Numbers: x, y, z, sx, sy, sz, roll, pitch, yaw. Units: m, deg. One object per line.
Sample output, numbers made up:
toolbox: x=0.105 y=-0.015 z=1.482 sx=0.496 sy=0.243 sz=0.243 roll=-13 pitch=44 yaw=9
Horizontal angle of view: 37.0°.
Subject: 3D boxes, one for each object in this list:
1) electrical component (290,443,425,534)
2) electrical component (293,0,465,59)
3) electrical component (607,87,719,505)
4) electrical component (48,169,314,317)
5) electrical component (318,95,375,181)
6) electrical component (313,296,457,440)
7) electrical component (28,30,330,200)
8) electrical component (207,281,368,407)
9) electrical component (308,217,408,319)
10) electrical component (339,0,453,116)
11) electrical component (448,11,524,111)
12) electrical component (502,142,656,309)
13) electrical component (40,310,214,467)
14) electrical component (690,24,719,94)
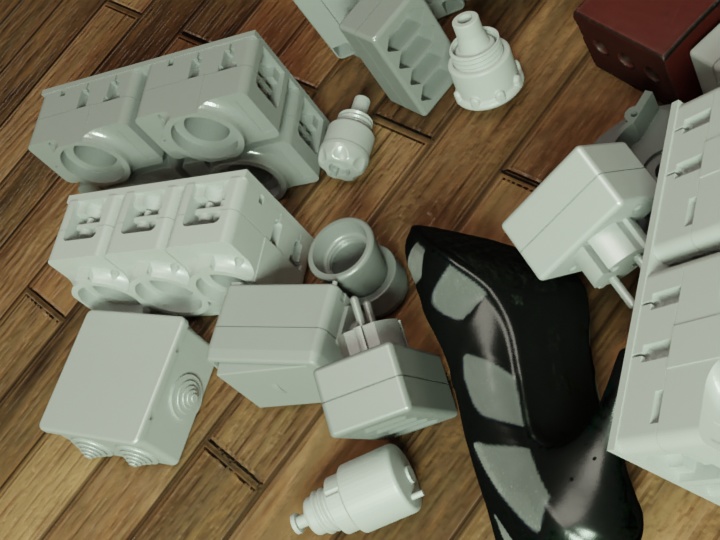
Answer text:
electrical component: x=-0.003 y=0.126 z=0.596 sx=0.078 sy=0.040 sz=0.040 roll=-26 pitch=51 yaw=14
electrical component: x=0.005 y=-0.219 z=0.770 sx=0.109 sy=0.109 sz=0.056 roll=-19 pitch=55 yaw=20
electrical component: x=0.190 y=0.012 z=0.499 sx=0.060 sy=0.105 sz=0.186 roll=-25 pitch=43 yaw=57
electrical component: x=-0.121 y=-0.009 z=0.723 sx=0.150 sy=0.089 sz=0.061 roll=-5 pitch=59 yaw=29
electrical component: x=-0.006 y=-0.094 z=0.745 sx=0.035 sy=0.035 sz=0.061 roll=-1 pitch=58 yaw=31
electrical component: x=0.010 y=0.051 z=0.595 sx=0.047 sy=0.083 sz=0.075 roll=-22 pitch=73 yaw=18
electrical component: x=-0.130 y=-0.094 z=0.773 sx=0.186 sy=0.105 sz=0.060 roll=-9 pitch=57 yaw=27
electrical component: x=-0.036 y=0.048 z=0.653 sx=0.096 sy=0.061 sz=0.061 roll=-1 pitch=60 yaw=31
electrical component: x=0.000 y=0.000 z=0.666 sx=0.045 sy=0.055 sz=0.045 roll=-15 pitch=54 yaw=22
electrical component: x=0.018 y=-0.158 z=0.740 sx=0.076 sy=0.083 sz=0.047 roll=33 pitch=81 yaw=41
electrical component: x=0.078 y=-0.139 z=0.702 sx=0.048 sy=0.062 sz=0.048 roll=-15 pitch=43 yaw=15
electrical component: x=0.126 y=-0.016 z=0.559 sx=0.065 sy=0.047 sz=0.076 roll=-49 pitch=65 yaw=37
electrical component: x=-0.150 y=0.078 z=0.711 sx=0.100 sy=0.048 sz=0.099 roll=2 pitch=62 yaw=32
electrical component: x=0.239 y=-0.114 z=0.601 sx=0.066 sy=0.047 sz=0.076 roll=-43 pitch=49 yaw=0
